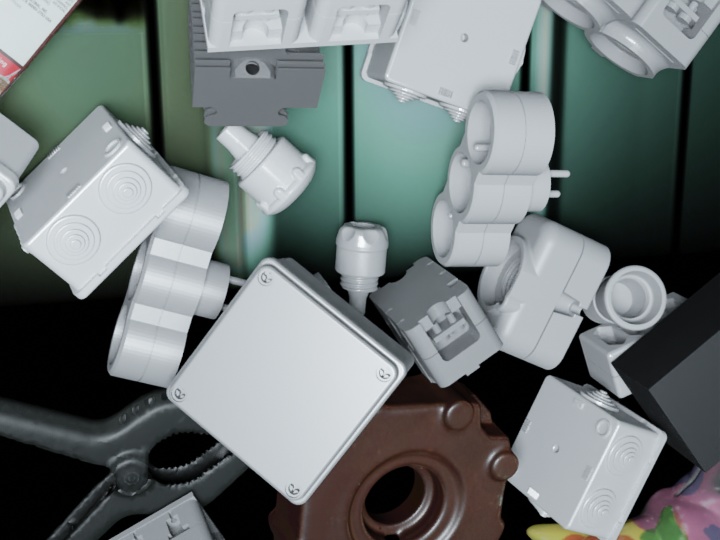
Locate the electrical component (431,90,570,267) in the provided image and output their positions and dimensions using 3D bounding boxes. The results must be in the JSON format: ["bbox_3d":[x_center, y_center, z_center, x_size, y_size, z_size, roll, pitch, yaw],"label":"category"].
[{"bbox_3d":[0.099,-0.056,0.697,0.074,0.052,0.138,-1,140,-16],"label":"electrical component"}]

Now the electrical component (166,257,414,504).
[{"bbox_3d":[-0.041,0.065,0.655,0.109,0.056,0.108,39,100,7],"label":"electrical component"}]

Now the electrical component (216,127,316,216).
[{"bbox_3d":[-0.062,-0.069,0.681,0.062,0.048,0.048,42,90,-14],"label":"electrical component"}]

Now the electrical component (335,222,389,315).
[{"bbox_3d":[0.000,0.000,0.720,0.035,0.035,0.061,0,106,-16],"label":"electrical component"}]

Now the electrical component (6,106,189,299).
[{"bbox_3d":[-0.158,-0.043,0.632,0.100,0.100,0.048,-45,123,-1],"label":"electrical component"}]

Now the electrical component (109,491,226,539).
[{"bbox_3d":[-0.163,0.244,0.708,0.186,0.060,0.105,-30,127,-7],"label":"electrical component"}]

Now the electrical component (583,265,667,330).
[{"bbox_3d":[0.182,0.020,0.759,0.044,0.065,0.044,0,87,-8],"label":"electrical component"}]

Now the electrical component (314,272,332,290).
[{"bbox_3d":[-0.040,0.041,0.716,0.064,0.042,0.081,-31,109,-3],"label":"electrical component"}]

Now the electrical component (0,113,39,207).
[{"bbox_3d":[-0.257,-0.059,0.600,0.109,0.056,0.109,39,121,-21],"label":"electrical component"}]

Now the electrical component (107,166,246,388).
[{"bbox_3d":[-0.106,0.009,0.683,0.074,0.052,0.138,16,99,-19],"label":"electrical component"}]

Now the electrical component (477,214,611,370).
[{"bbox_3d":[0.121,0.013,0.746,0.059,0.054,0.095,23,97,-20],"label":"electrical component"}]

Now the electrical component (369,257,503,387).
[{"bbox_3d":[0.051,0.036,0.714,0.050,0.089,0.055,-35,110,-5],"label":"electrical component"}]

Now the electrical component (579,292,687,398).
[{"bbox_3d":[0.216,0.070,0.791,0.083,0.047,0.075,-23,110,-9],"label":"electrical component"}]

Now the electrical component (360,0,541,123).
[{"bbox_3d":[0.059,-0.149,0.690,0.100,0.048,0.099,16,98,-20],"label":"electrical component"}]

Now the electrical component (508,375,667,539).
[{"bbox_3d":[0.155,0.131,0.764,0.048,0.100,0.099,20,98,-32],"label":"electrical component"}]

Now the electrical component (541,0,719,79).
[{"bbox_3d":[0.148,-0.192,0.682,0.150,0.089,0.061,35,93,-21],"label":"electrical component"}]

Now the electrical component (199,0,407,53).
[{"bbox_3d":[-0.042,-0.218,0.587,0.105,0.060,0.186,-6,70,-14],"label":"electrical component"}]
